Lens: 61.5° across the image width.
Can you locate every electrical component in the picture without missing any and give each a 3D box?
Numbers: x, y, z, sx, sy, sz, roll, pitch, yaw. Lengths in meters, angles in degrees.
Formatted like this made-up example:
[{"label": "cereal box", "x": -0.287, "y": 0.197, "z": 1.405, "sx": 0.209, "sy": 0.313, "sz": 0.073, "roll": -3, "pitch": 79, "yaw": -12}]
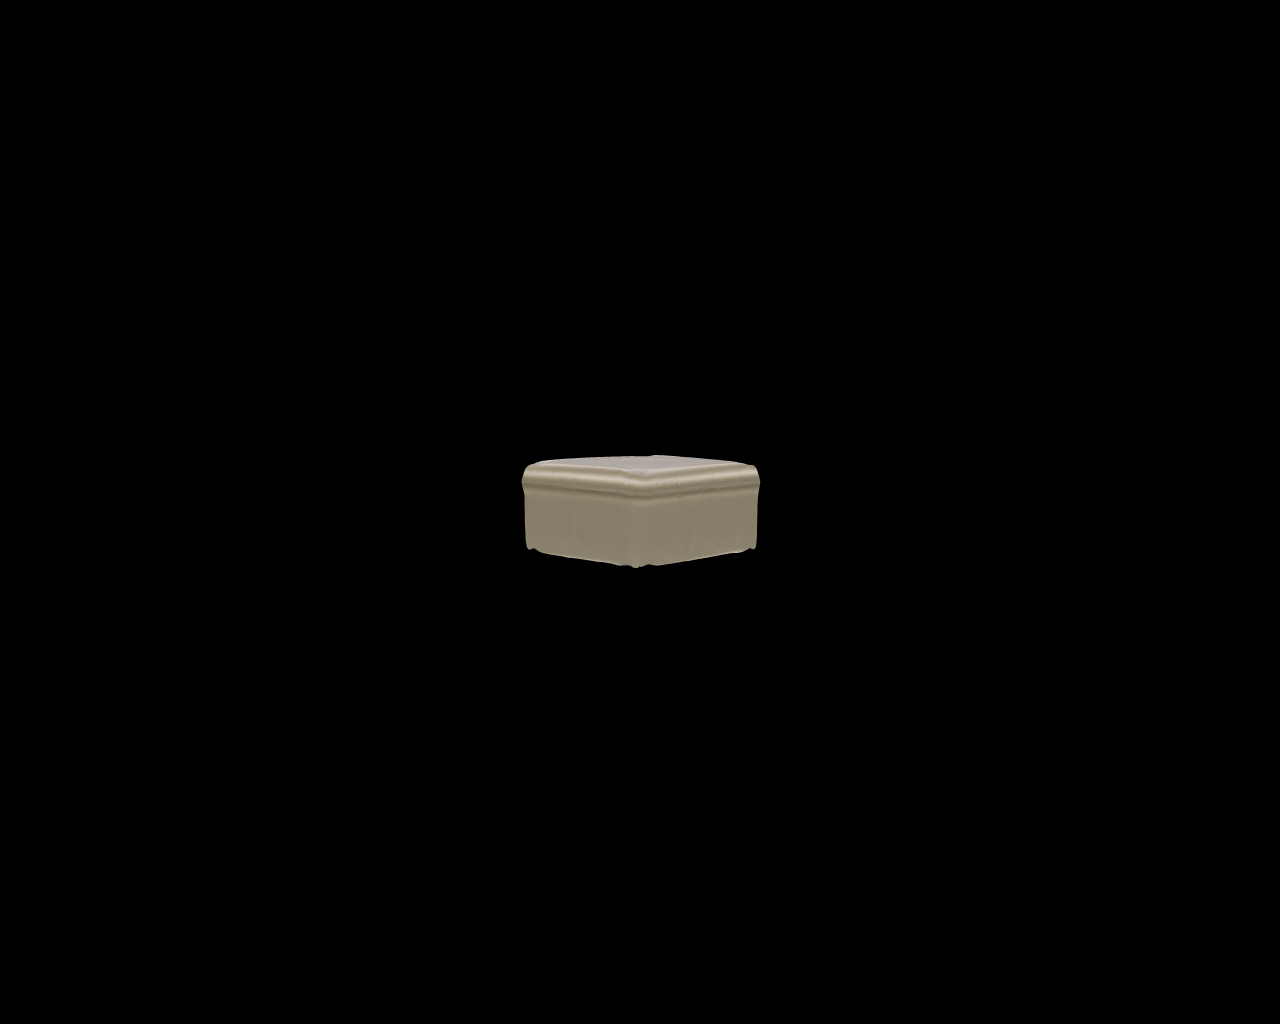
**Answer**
[{"label": "electrical component", "x": 0.001, "y": -0.003, "z": 0.650, "sx": 0.109, "sy": 0.056, "sz": 0.109, "roll": -6, "pitch": 9, "yaw": -43}]
